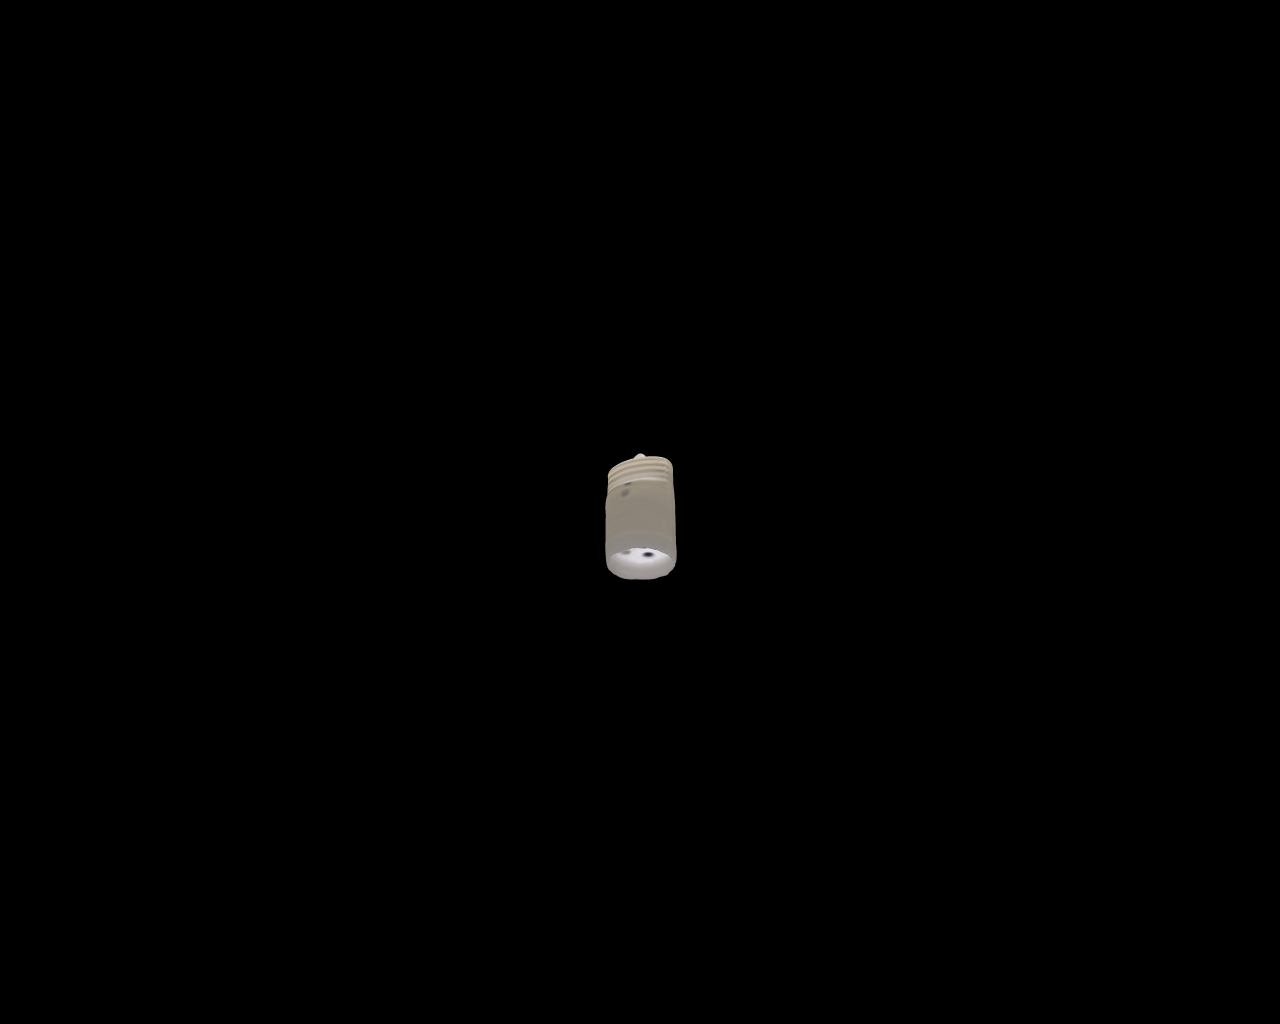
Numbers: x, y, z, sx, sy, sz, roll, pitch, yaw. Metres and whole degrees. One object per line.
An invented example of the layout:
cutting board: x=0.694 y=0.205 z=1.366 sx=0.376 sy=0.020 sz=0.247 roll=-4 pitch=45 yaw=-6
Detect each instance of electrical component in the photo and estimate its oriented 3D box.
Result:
electrical component: x=0.001 y=-0.003 z=0.650 sx=0.043 sy=0.081 sz=0.043 roll=0 pitch=-31 yaw=0
